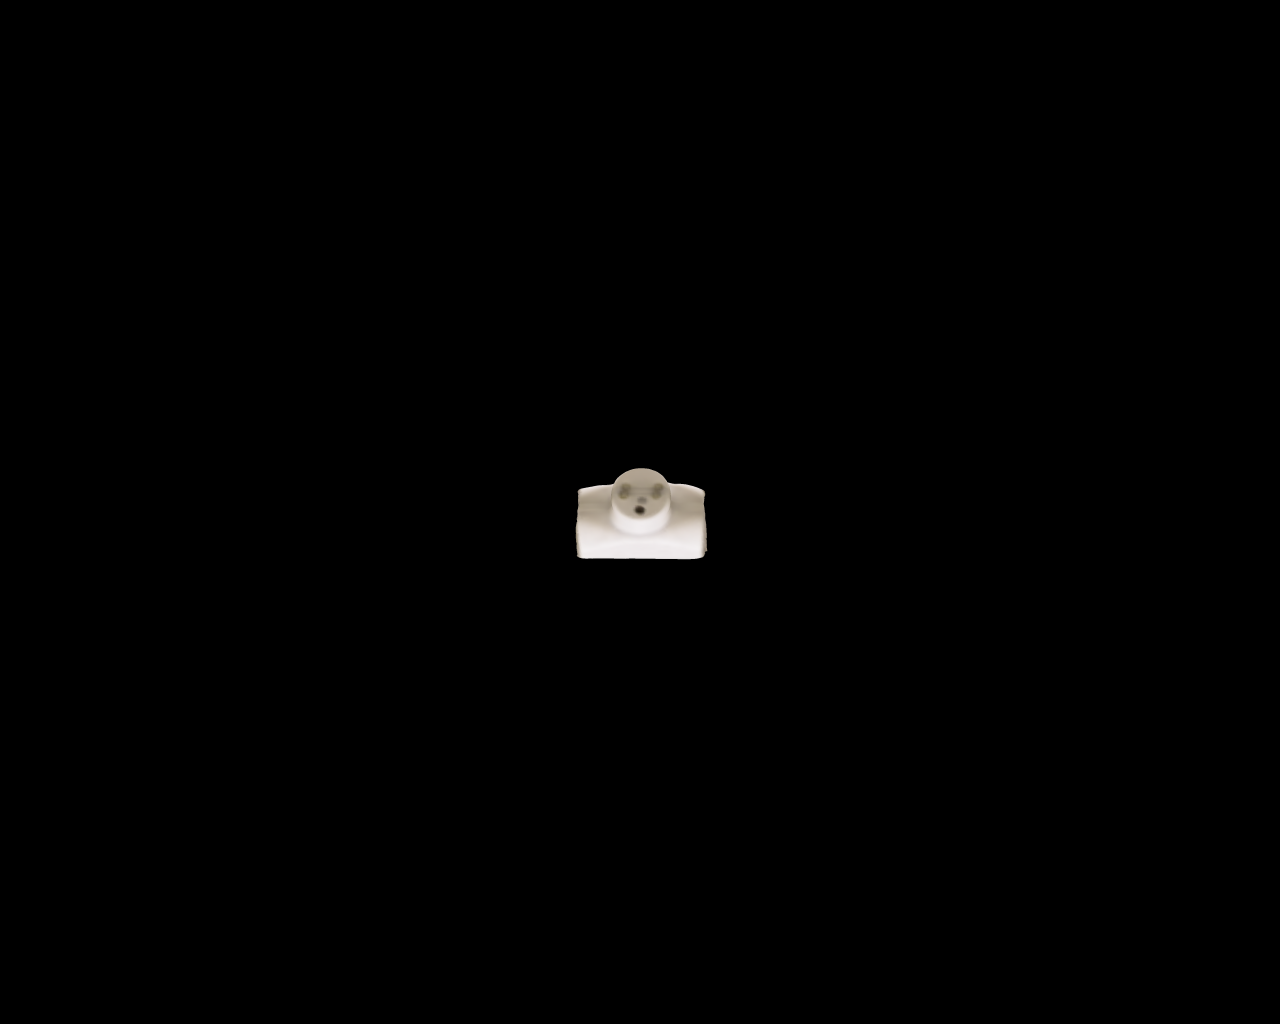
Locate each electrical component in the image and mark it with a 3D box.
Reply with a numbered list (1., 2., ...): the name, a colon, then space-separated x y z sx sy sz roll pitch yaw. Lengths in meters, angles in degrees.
1. electrical component: 0.001 -0.003 0.650 0.077 0.044 0.079 0 -32 0
